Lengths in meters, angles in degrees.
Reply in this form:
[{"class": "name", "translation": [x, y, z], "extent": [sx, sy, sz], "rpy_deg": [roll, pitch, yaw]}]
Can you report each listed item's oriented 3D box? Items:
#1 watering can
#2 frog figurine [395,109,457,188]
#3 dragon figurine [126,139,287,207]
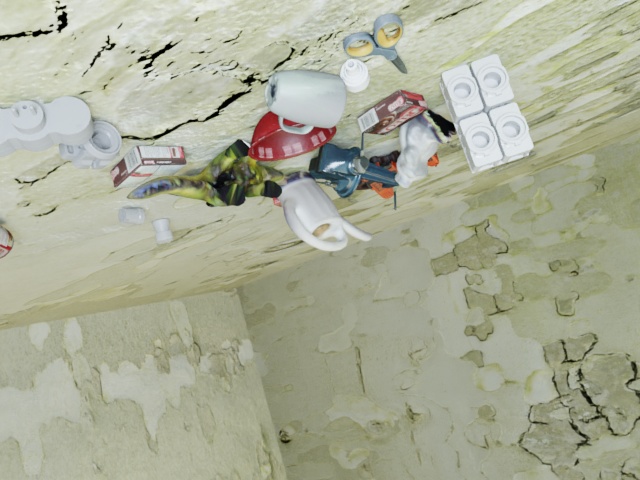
[{"class": "watering can", "translation": [0.004, -0.067, 1.322], "extent": [0.103, 0.227, 0.348], "rpy_deg": [-42, -19, 24]}, {"class": "frog figurine", "translation": [0.202, -0.197, 1.100], "extent": [0.122, 0.141, 0.156], "rpy_deg": [34, -54, -15]}, {"class": "dragon figurine", "translation": [-0.213, -0.106, 1.003], "extent": [0.413, 0.122, 0.241], "rpy_deg": [-15, 1, -41]}]
